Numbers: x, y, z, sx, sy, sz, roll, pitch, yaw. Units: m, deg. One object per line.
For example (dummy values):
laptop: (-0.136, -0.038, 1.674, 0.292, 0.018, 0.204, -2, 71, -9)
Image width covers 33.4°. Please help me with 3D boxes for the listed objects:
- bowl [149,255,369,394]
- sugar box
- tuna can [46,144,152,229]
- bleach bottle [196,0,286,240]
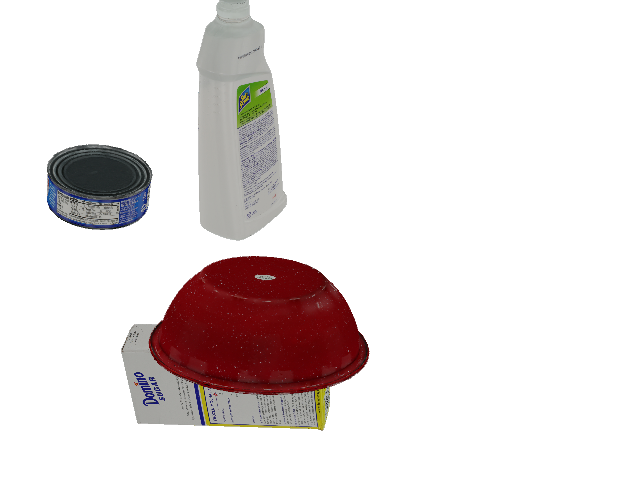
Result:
bowl: (-0.042, 0.052, 0.772, 0.162, 0.055, 0.162, 4, 18, -1)
sugar box: (-0.082, 0.122, 0.956, 0.176, 0.093, 0.048, 3, 36, 9)
tuna can: (-0.184, -0.045, 0.890, 0.086, 0.034, 0.086, 8, 33, -5)
bleach bottle: (-0.080, -0.128, 1.066, 0.068, 0.251, 0.102, 20, 39, 24)
